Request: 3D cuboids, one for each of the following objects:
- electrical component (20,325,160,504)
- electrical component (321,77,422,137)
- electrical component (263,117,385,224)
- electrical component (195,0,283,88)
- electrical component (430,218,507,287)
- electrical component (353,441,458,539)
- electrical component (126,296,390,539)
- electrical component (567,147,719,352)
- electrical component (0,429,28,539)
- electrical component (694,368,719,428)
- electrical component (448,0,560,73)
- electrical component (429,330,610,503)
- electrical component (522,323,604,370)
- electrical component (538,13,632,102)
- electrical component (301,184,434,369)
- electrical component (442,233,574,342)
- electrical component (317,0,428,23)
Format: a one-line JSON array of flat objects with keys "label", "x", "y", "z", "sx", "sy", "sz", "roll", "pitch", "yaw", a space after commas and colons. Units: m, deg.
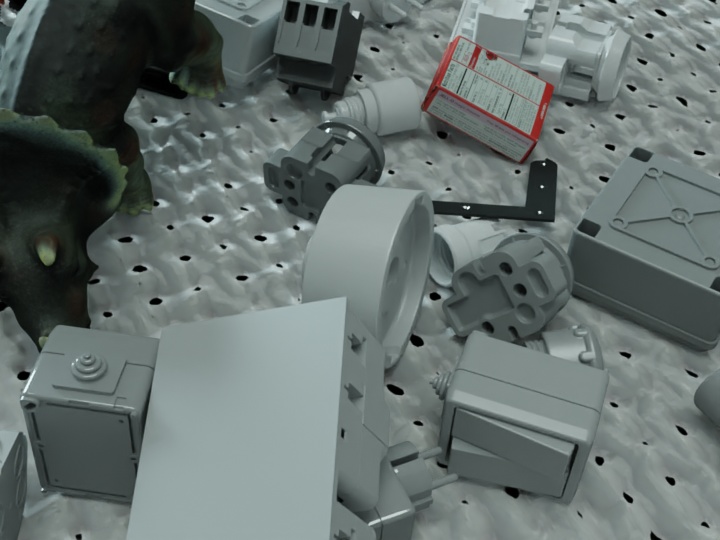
[{"label": "electrical component", "x": -0.137, "y": 0.071, "z": 0.571, "sx": 0.062, "sy": 0.096, "sz": 0.061, "roll": 8, "pitch": 43, "yaw": 3}, {"label": "electrical component", "x": 0.010, "y": -0.120, "z": 0.807, "sx": 0.078, "sy": 0.040, "sz": 0.040, "roll": -13, "pitch": 48, "yaw": -16}, {"label": "electrical component", "x": -0.018, "y": -0.069, "z": 0.744, "sx": 0.078, "sy": 0.058, "sz": 0.057, "roll": 24, "pitch": 52, "yaw": 19}, {"label": "electrical component", "x": -0.110, "y": -0.203, "z": 0.848, "sx": 0.109, "sy": 0.056, "sz": 0.108, "roll": 25, "pitch": 37, "yaw": 11}, {"label": "electrical component", "x": 0.071, "y": -0.014, "z": 0.709, "sx": 0.046, "sy": 0.040, "sz": 0.040, "roll": -18, "pitch": 49, "yaw": -27}, {"label": "electrical component", "x": 0.014, "y": 0.115, "z": 0.573, "sx": 0.077, "sy": 0.047, "sz": 0.065, "roll": -16, "pitch": 49, "yaw": -18}, {"label": "electrical component", "x": -0.048, "y": 0.115, "z": 0.514, "sx": 0.105, "sy": 0.060, "sz": 0.186, "roll": -10, "pitch": 57, "yaw": 22}, {"label": "electrical component", "x": 0.204, "y": -0.016, "z": 0.707, "sx": 0.109, "sy": 0.056, "sz": 0.108, "roll": 26, "pitch": 50, "yaw": 20}, {"label": "electrical component", "x": -0.200, "y": 0.115, "z": 0.537, "sx": 0.051, "sy": 0.080, "sz": 0.080, "roll": 7, "pitch": 45, "yaw": -4}, {"label": "electrical component", "x": 0.225, "y": 0.086, "z": 0.617, "sx": 0.045, "sy": 0.045, "sz": 0.055, "roll": -12, "pitch": 49, "yaw": -15}, {"label": "electrical component", "x": 0.123, "y": -0.218, "z": 0.893, "sx": 0.079, "sy": 0.063, "sz": 0.121, "roll": 12, "pitch": 46, "yaw": 8}, {"label": "electrical component", "x": 0.082, "y": 0.083, "z": 0.599, "sx": 0.096, "sy": 0.061, "sz": 0.061, "roll": 16, "pitch": 47, "yaw": 12}, {"label": "electrical component", "x": 0.111, "y": 0.058, "z": 0.638, "sx": 0.062, "sy": 0.048, "sz": 0.048, "roll": -6, "pitch": 46, "yaw": 1}, {"label": "electrical component", "x": 0.180, "y": -0.166, "z": 0.852, "sx": 0.057, "sy": 0.058, "sz": 0.078, "roll": 18, "pitch": 47, "yaw": 17}, {"label": "electrical component", "x": 0.000, "y": 0.000, "z": 0.646, "sx": 0.060, "sy": 0.108, "sz": 0.108, "roll": 12, "pitch": 46, "yaw": 16}, {"label": "electrical component", "x": 0.098, "y": 0.010, "z": 0.668, "sx": 0.057, "sy": 0.078, "sz": 0.058, "roll": -29, "pitch": 92, "yaw": -51}, {"label": "electrical component", "x": 0.021, "y": -0.234, "z": 0.910, "sx": 0.138, "sy": 0.052, "sz": 0.074, "roll": -29, "pitch": 55, "yaw": -28}]
